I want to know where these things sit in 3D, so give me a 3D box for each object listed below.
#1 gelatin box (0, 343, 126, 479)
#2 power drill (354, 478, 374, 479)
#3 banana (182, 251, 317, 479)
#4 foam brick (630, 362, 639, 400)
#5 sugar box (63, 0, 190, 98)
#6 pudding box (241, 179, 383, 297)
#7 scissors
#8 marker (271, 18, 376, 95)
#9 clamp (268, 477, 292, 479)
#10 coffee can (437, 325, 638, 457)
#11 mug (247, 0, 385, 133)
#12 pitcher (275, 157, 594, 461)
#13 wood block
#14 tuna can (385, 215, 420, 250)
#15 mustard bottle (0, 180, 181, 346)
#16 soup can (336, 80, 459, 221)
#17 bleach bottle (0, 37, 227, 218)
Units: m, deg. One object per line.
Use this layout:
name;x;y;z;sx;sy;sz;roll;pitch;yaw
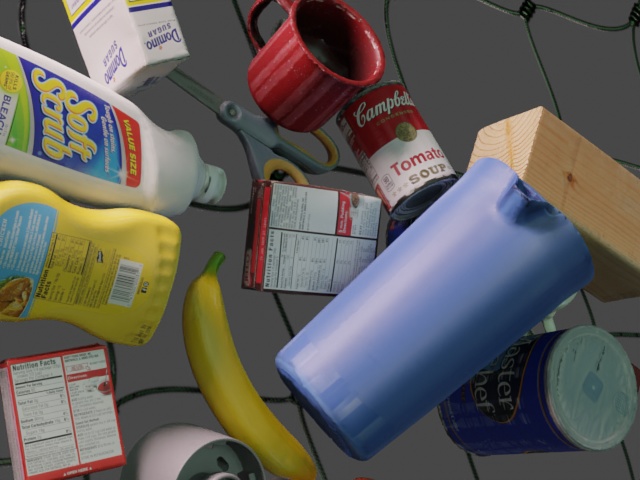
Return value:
gelatin box;-0.180;0.121;0.743;0.073;0.030;0.089;-7;83;-34
power drill;0.064;0.308;0.845;0.187;0.057;0.184;36;61;-22
banana;-0.061;0.108;0.821;0.069;0.037;0.198;-23;92;-35
foam brick;0.260;0.133;1.023;0.078;0.053;0.051;35;62;-24
sugar box;-0.160;-0.200;0.795;0.048;0.094;0.176;-22;92;-35
pudding box;-0.006;0.001;0.874;0.113;0.039;0.090;6;90;-31
scissors;-0.071;-0.083;0.874;0.201;0.016;0.096;18;69;-29
marker;0.010;-0.154;0.942;0.121;0.020;0.020;32;63;-24
clamp;-0.127;0.225;0.720;0.210;0.036;0.164;8;104;-8
coffee can;0.183;0.132;0.917;0.102;0.141;0.103;9;74;-32
mug;-0.015;-0.151;0.878;0.117;0.082;0.093;46;42;-3
pitcher;0.088;0.062;0.851;0.242;0.145;0.149;-40;115;-10
wood block;0.246;-0.029;1.029;0.205;0.090;0.090;32;64;-24
tuna can;0.102;0.003;0.958;0.086;0.034;0.086;9;74;-32
mustard bottle;-0.197;0.011;0.735;0.191;0.058;0.096;14;98;-30
soup can;0.066;-0.076;0.914;0.068;0.069;0.102;-15;68;-35
bleach bottle;-0.180;-0.080;0.772;0.250;0.068;0.102;17;72;-32
